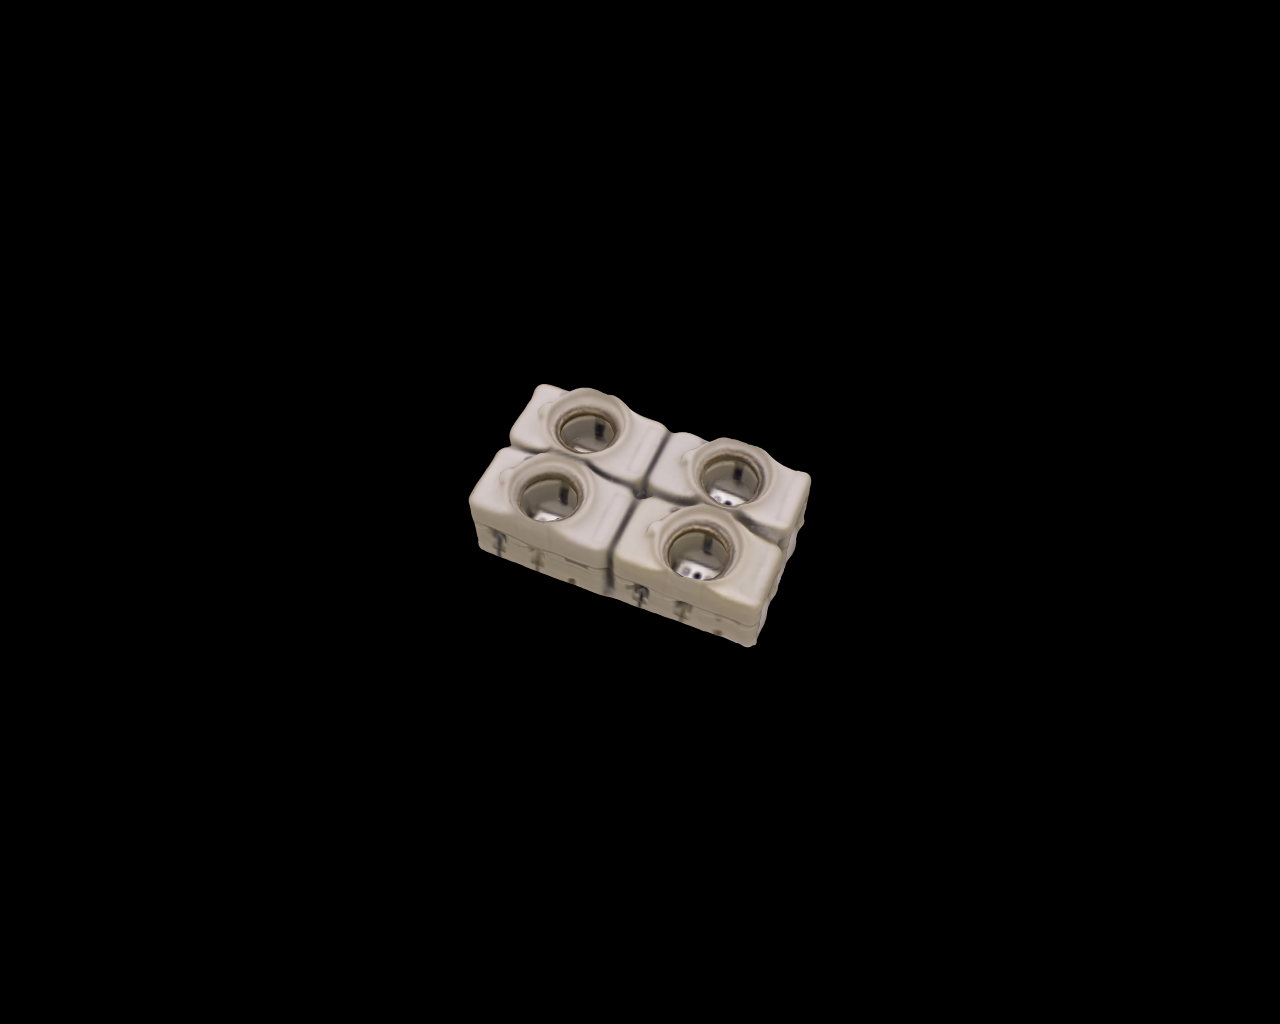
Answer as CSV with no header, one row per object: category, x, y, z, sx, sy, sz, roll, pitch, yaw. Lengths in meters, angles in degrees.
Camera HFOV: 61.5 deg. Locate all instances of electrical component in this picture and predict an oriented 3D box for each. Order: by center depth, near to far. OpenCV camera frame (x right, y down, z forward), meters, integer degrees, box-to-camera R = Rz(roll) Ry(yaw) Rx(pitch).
electrical component,0.001,-0.003,0.650,0.186,0.105,0.060,20,-31,13
